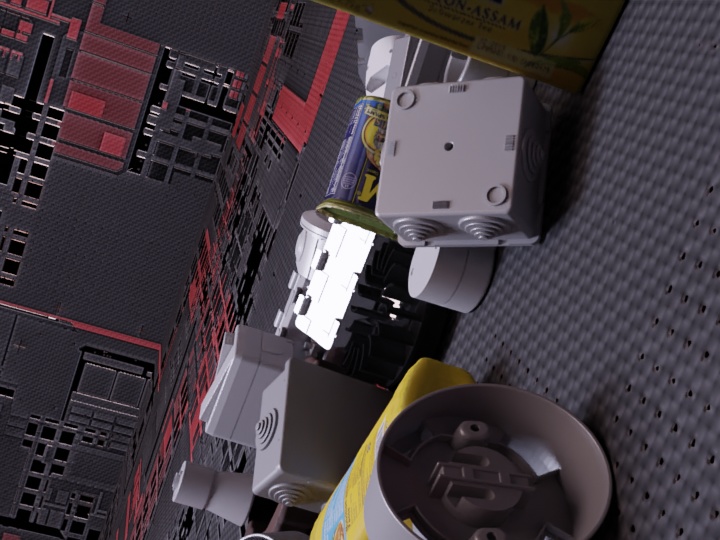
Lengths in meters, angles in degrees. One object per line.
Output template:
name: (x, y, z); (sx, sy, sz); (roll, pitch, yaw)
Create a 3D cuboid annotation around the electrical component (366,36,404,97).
electrical component: (0.044, -0.165, 0.922); (0.079, 0.043, 0.077); (-27, 58, 46)

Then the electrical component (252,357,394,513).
electrical component: (-0.024, 0.120, 0.744); (0.048, 0.100, 0.099); (-46, 31, 43)

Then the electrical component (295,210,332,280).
electrical component: (-0.015, -0.018, 0.918); (0.080, 0.080, 0.051); (-114, 38, -70)

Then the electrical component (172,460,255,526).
electrical component: (-0.123, 0.183, 0.895); (0.044, 0.065, 0.044); (-162, 90, -79)

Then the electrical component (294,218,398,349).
electrical component: (0.000, 0.000, 0.839); (0.079, 0.063, 0.121); (35, 113, 33)

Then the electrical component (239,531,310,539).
electrical component: (-0.055, 0.232, 0.748); (0.099, 0.064, 0.099); (-18, 65, 43)

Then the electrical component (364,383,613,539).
electrical component: (0.053, 0.100, 0.477); (0.099, 0.099, 0.064); (-89, 15, -49)

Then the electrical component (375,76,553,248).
electrical component: (0.060, -0.062, 0.625); (0.048, 0.100, 0.099); (37, -123, -58)

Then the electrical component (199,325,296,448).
electrical component: (-0.099, 0.103, 0.915); (0.061, 0.061, 0.096); (-98, 29, -67)

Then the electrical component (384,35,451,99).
electrical component: (0.049, -0.136, 0.840); (0.062, 0.061, 0.096); (-143, 70, -75)

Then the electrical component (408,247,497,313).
electrical component: (0.055, -0.048, 0.685); (0.052, 0.074, 0.138); (-163, 90, -76)

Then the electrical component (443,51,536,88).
electrical component: (0.087, -0.132, 0.717); (0.055, 0.047, 0.055); (-163, 90, -76)

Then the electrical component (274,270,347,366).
electrical component: (-0.044, 0.059, 0.969); (0.078, 0.063, 0.121); (-107, 37, -67)
